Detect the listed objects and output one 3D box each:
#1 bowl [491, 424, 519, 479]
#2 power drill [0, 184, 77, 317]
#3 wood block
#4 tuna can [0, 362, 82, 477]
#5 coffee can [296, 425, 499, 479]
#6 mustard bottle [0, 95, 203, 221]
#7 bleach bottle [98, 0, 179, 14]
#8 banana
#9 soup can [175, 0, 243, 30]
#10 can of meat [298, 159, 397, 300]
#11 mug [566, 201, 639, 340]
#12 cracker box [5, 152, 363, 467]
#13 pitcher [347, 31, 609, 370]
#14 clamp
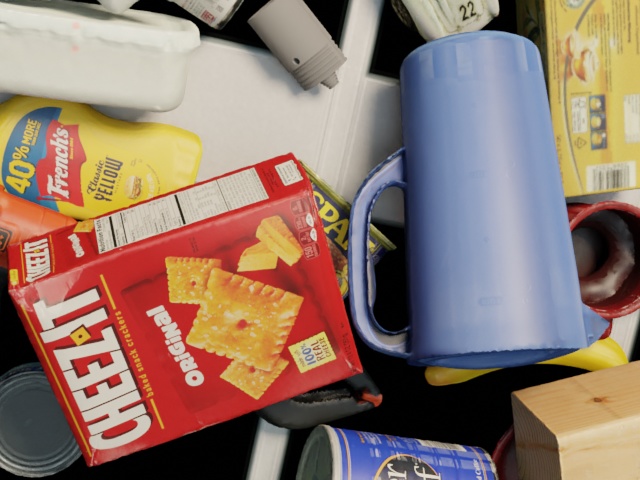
[{"bbox_3d":[0.208,0.201,0.915,0.162,0.055,0.162,-2,100,-10],"label":"bowl"},{"bbox_3d":[-0.287,0.034,0.769,0.184,0.057,0.188,22,111,-17],"label":"power drill"},{"bbox_3d":[0.266,0.151,0.838,0.206,0.091,0.090,-12,107,-10],"label":"wood block"},{"bbox_3d":[-0.222,0.140,0.838,0.086,0.034,0.086,-2,100,-10],"label":"tuna can"},{"bbox_3d":[0.060,0.209,0.861,0.140,0.103,0.103,11,97,-15],"label":"coffee can"},{"bbox_3d":[-0.191,-0.060,0.798,0.191,0.058,0.096,17,103,-12],"label":"mustard bottle"},{"bbox_3d":[-0.212,-0.206,0.727,0.251,0.068,0.102,19,95,6],"label":"bleach bottle"},{"bbox_3d":[0.174,0.094,0.884,0.197,0.070,0.037,2,116,-13],"label":"banana"},{"bbox_3d":[-0.098,-0.211,0.785,0.102,0.068,0.068,33,92,-14],"label":"soup can"},{"bbox_3d":[-0.006,0.001,0.843,0.102,0.057,0.084,42,92,-14],"label":"can of meat"},{"bbox_3d":[0.221,0.024,0.872,0.093,0.081,0.117,-7,97,-9],"label":"mug"},{"bbox_3d":[-0.092,0.052,0.759,0.213,0.072,0.164,-19,121,-6],"label":"cracker box"},{"bbox_3d":[0.111,-0.025,0.797,0.148,0.145,0.243,7,74,-45],"label":"pitcher"},{"bbox_3d":[-0.053,0.108,0.861,0.209,0.036,0.164,25,97,-16],"label":"clamp"}]
